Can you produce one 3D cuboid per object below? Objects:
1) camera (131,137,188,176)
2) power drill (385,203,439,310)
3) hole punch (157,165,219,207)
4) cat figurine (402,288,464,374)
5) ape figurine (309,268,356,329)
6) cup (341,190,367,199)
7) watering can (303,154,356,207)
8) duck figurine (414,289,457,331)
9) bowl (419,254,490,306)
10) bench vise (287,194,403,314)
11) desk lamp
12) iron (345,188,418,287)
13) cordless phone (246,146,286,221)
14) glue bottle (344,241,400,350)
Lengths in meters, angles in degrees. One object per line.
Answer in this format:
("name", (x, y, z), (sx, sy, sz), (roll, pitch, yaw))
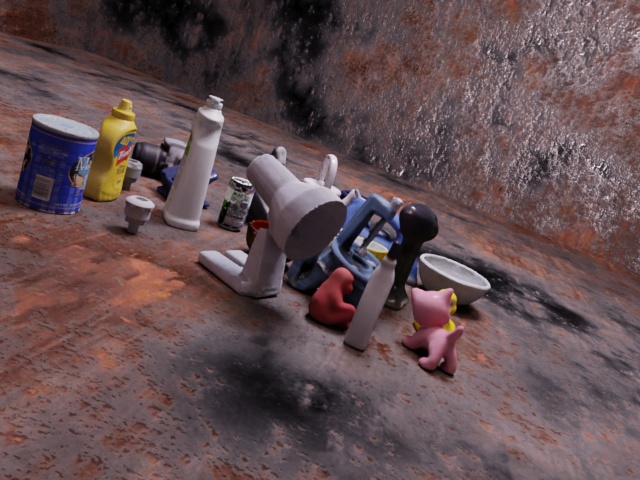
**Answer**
("camera", (-0.378, -0.202, 1.377), (0.137, 0.101, 0.142), (14, 17, -26))
("power drill", (0.167, 0.024, 1.112), (0.075, 0.208, 0.230), (26, 16, 17))
("hole punch", (-0.291, -0.129, 1.259), (0.101, 0.091, 0.108), (4, 23, -48))
("cat figurine", (0.189, 0.135, 0.931), (0.067, 0.118, 0.127), (13, 17, -27))
("ape figurine", (0.026, 0.089, 0.922), (0.076, 0.092, 0.077), (16, 16, -18))
("cup", (0.091, -0.077, 1.581), (0.092, 0.095, 0.117), (14, 16, -24))
("watering can", (0.007, -0.116, 1.414), (0.173, 0.194, 0.100), (9, 19, -37))
("duck figurine", (0.222, 0.131, 1.051), (0.077, 0.086, 0.105), (25, 16, 15))
("bowl", (0.287, 0.098, 1.274), (0.167, 0.075, 0.167), (20, 15, -5))
("bench vise", (0.041, 0.008, 0.978), (0.207, 0.220, 0.122), (23, 15, 8))
("desk lamp", (-0.077, -0.016, 0.915), (0.202, 0.213, 0.118), (31, 18, 33))
("iron", (0.146, -0.012, 1.340), (0.257, 0.141, 0.119), (30, 18, 31))
("cordless phone", (-0.098, -0.124, 1.318), (0.094, 0.185, 0.148), (23, 15, 8))
("glue bottle", (0.087, 0.080, 0.878), (0.037, 0.173, 0.078), (23, 15, 7))
